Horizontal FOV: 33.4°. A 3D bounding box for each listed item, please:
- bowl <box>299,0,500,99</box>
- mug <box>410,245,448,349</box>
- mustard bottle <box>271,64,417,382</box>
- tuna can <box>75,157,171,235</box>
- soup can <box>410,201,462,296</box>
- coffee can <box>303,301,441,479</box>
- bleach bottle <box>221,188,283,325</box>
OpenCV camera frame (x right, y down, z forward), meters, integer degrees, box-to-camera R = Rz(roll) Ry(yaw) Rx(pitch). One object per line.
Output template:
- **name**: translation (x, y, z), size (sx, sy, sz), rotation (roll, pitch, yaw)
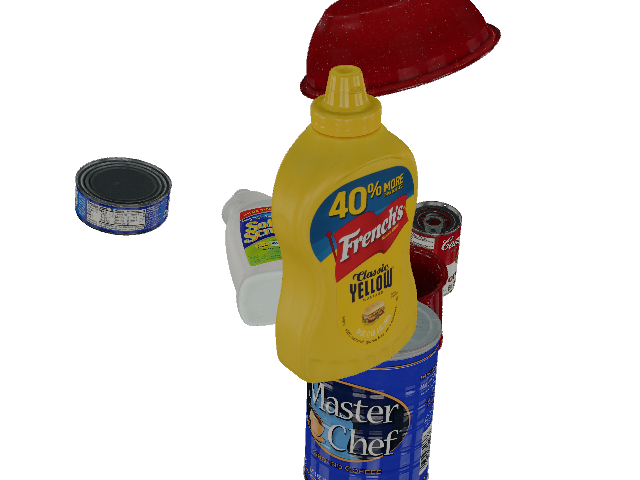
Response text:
- **bowl**: translation (0.054, -0.164, 0.827), size (0.162, 0.055, 0.162), rotation (-15, 23, 6)
- **mug**: translation (0.089, 0.070, 1.078), size (0.093, 0.081, 0.117), rotation (-22, 40, -20)
- **mustard bottle**: translation (0.016, -0.012, 0.644), size (0.096, 0.192, 0.058), rotation (-20, 34, -30)
- **tuna can**: translation (-0.179, -0.040, 0.966), size (0.086, 0.034, 0.086), rotation (8, 32, -5)
- **soup can**: translation (0.135, 0.012, 1.308), size (0.068, 0.102, 0.068), rotation (0, 37, 0)
- **coffee can**: translation (0.039, 0.124, 0.840), size (0.103, 0.140, 0.103), rotation (1, 23, -1)
- **bleach bottle**: translation (-0.071, 0.005, 1.238), size (0.102, 0.068, 0.251), rotation (-7, 29, -14)
